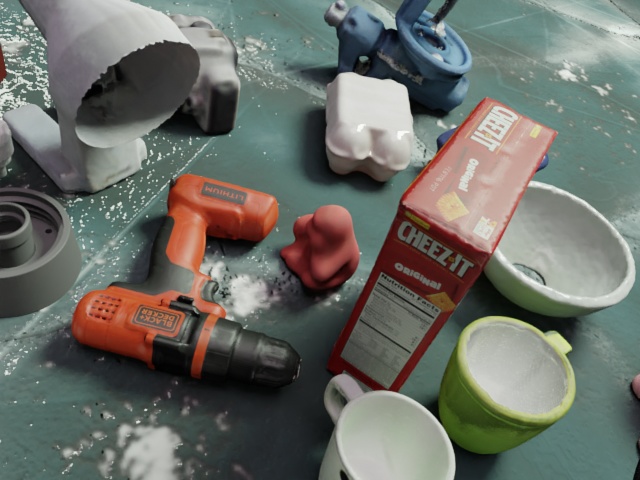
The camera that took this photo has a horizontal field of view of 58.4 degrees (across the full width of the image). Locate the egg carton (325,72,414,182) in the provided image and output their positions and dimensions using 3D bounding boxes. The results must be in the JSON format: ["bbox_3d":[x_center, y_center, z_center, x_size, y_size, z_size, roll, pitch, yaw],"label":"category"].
[{"bbox_3d":[0.057,-0.139,0.690,0.107,0.069,0.150,8,48,-9],"label":"egg carton"}]

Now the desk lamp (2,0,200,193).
[{"bbox_3d":[-0.212,-0.144,0.516,0.203,0.213,0.118,40,51,19],"label":"desk lamp"}]

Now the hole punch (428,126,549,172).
[{"bbox_3d":[0.195,-0.092,0.675,0.101,0.091,0.108,-11,54,-24],"label":"hole punch"}]

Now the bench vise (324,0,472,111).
[{"bbox_3d":[0.116,-0.273,0.722,0.208,0.220,0.121,3,49,-14],"label":"bench vise"}]

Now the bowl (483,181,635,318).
[{"bbox_3d":[0.229,0.020,0.597,0.167,0.075,0.167,8,48,-9],"label":"bowl"}]

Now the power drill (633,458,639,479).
[{"bbox_3d":[0.140,0.241,0.286,0.075,0.208,0.229,17,47,-1],"label":"power drill"}]

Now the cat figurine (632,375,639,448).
[{"bbox_3d":[0.339,0.129,0.505,0.067,0.118,0.128,17,47,-1],"label":"cat figurine"}]

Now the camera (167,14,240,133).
[{"bbox_3d":[-0.171,-0.198,0.652,0.137,0.101,0.143,-12,54,-25],"label":"camera"}]

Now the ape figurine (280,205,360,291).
[{"bbox_3d":[0.005,0.002,0.535,0.076,0.092,0.078,13,47,-5],"label":"ape figurine"}]
